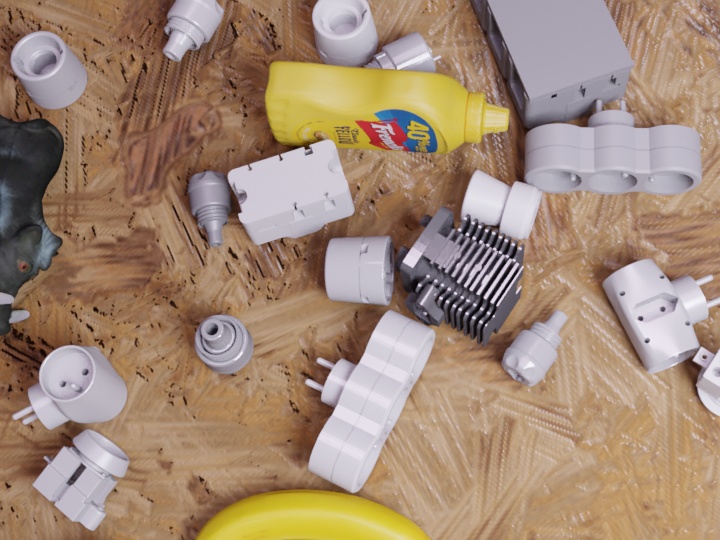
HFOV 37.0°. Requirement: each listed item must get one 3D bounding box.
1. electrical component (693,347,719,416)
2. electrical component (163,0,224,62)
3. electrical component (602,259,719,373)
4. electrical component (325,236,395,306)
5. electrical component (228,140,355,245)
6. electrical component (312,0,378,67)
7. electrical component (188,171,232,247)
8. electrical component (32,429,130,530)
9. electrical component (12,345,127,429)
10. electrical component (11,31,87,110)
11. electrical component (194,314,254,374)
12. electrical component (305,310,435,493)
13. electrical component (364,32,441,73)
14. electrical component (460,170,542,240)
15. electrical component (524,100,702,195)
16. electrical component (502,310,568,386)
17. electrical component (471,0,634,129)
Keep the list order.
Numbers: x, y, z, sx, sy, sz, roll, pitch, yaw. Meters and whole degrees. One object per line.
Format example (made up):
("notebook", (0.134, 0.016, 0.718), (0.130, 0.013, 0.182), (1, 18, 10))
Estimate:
("electrical component", (0.276, 0.082, 0.790), (0.066, 0.055, 0.048), (33, 77, 16))
("electrical component", (-0.152, -0.214, 0.951), (0.043, 0.043, 0.062), (24, 76, 14))
("electrical component", (0.238, 0.028, 0.820), (0.079, 0.043, 0.077), (-23, 70, -3))
("electrical component", (0.000, 0.000, 0.852), (0.047, 0.055, 0.055), (1, 70, 11))
("electrical component", (-0.055, -0.061, 0.878), (0.089, 0.055, 0.050), (-18, 69, 0))
("electrical component", (-0.014, -0.209, 0.932), (0.055, 0.047, 0.055), (-2, 70, 6))
("electrical component", (-0.123, -0.049, 0.893), (0.035, 0.035, 0.061), (-11, 72, 2))
("electrical component", (-0.210, 0.156, 0.824), (0.066, 0.048, 0.055), (36, 85, 17))
("electrical component", (-0.229, 0.097, 0.829), (0.079, 0.077, 0.044), (-28, 70, -4))
("electrical component", (-0.276, -0.177, 0.949), (0.055, 0.047, 0.055), (-2, 70, 6))
("electrical component", (-0.108, 0.055, 0.839), (0.043, 0.062, 0.043), (-2, 70, 6))
("electrical component", (-0.005, 0.091, 0.820), (0.074, 0.052, 0.138), (24, 74, 14))
("electrical component", (0.028, -0.172, 0.917), (0.078, 0.040, 0.040), (-27, 70, -4))
("electrical component", (0.113, -0.052, 0.862), (0.055, 0.045, 0.045), (18, 73, 12))
("electrical component", (0.203, -0.104, 0.867), (0.138, 0.052, 0.073), (2, 70, 6))
("electrical component", (0.138, 0.057, 0.826), (0.035, 0.035, 0.061), (35, 75, 17))
("electrical component", (0.156, -0.204, 0.903), (0.089, 0.061, 0.150), (-19, 69, -1))
